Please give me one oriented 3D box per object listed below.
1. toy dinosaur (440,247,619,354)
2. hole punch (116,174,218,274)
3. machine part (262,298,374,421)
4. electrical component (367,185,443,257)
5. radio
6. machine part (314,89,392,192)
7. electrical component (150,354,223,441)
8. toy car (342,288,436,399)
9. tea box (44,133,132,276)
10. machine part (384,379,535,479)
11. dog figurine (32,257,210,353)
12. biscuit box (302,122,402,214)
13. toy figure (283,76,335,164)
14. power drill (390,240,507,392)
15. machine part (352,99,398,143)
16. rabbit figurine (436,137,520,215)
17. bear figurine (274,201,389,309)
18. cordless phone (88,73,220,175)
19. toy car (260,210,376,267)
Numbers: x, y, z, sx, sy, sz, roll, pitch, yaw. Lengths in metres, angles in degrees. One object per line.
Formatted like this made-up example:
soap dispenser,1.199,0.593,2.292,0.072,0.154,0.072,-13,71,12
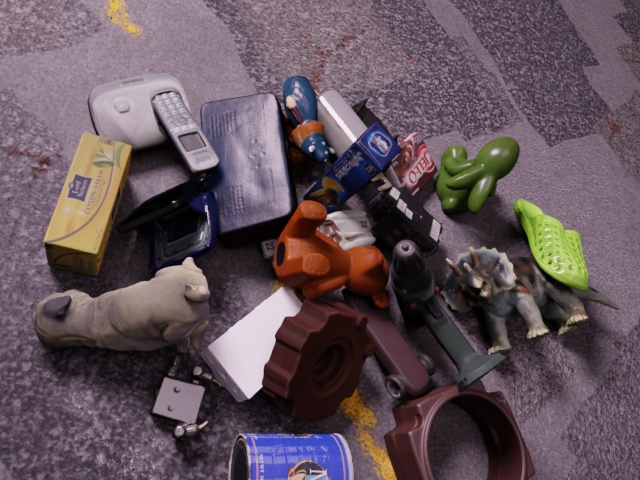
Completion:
toy dinosaur,0.378,0.090,0.986,0.405,0.131,0.192,-5,65,-35
hole punch,-0.204,-0.023,0.760,0.092,0.142,0.116,58,20,-22
machine part,0.001,0.168,0.753,0.179,0.056,0.179,-20,120,-40
electrical component,0.147,-0.033,0.940,0.134,0.058,0.115,42,29,-3
radio,-0.109,-0.112,0.841,0.131,0.073,0.229,-11,71,5
machine part,0.050,-0.182,0.956,0.079,0.079,0.243,-25,68,-31
electrical component,-0.180,0.211,0.716,0.078,0.045,0.102,27,60,-13
toy car,0.101,0.159,0.859,0.089,0.053,0.202,-27,73,-35
tea box,-0.315,-0.047,0.737,0.068,0.098,0.169,16,64,-17
machine part,0.216,0.327,0.822,0.201,0.087,0.201,-11,75,-28
dog figurine,-0.248,0.089,0.670,0.190,0.172,0.121,1,57,-32
biscuit box,0.046,-0.106,0.863,0.059,0.202,0.063,46,59,-3
toy figure,-0.021,-0.192,0.881,0.064,0.058,0.154,-10,77,-22
power drill,0.177,0.119,0.802,0.086,0.231,0.207,-38,66,-9
machine part,0.104,-0.198,1.022,0.084,0.039,0.138,-42,100,-27
rabbit figurine,0.290,-0.129,1.003,0.121,0.170,0.159,43,57,-2
bear figurine,0.037,0.032,0.797,0.196,0.132,0.120,12,62,-22
cordless phone,-0.244,-0.153,0.796,0.146,0.088,0.184,-23,65,-31
toy car,-0.002,-0.003,0.883,0.202,0.056,0.073,-10,73,-28
